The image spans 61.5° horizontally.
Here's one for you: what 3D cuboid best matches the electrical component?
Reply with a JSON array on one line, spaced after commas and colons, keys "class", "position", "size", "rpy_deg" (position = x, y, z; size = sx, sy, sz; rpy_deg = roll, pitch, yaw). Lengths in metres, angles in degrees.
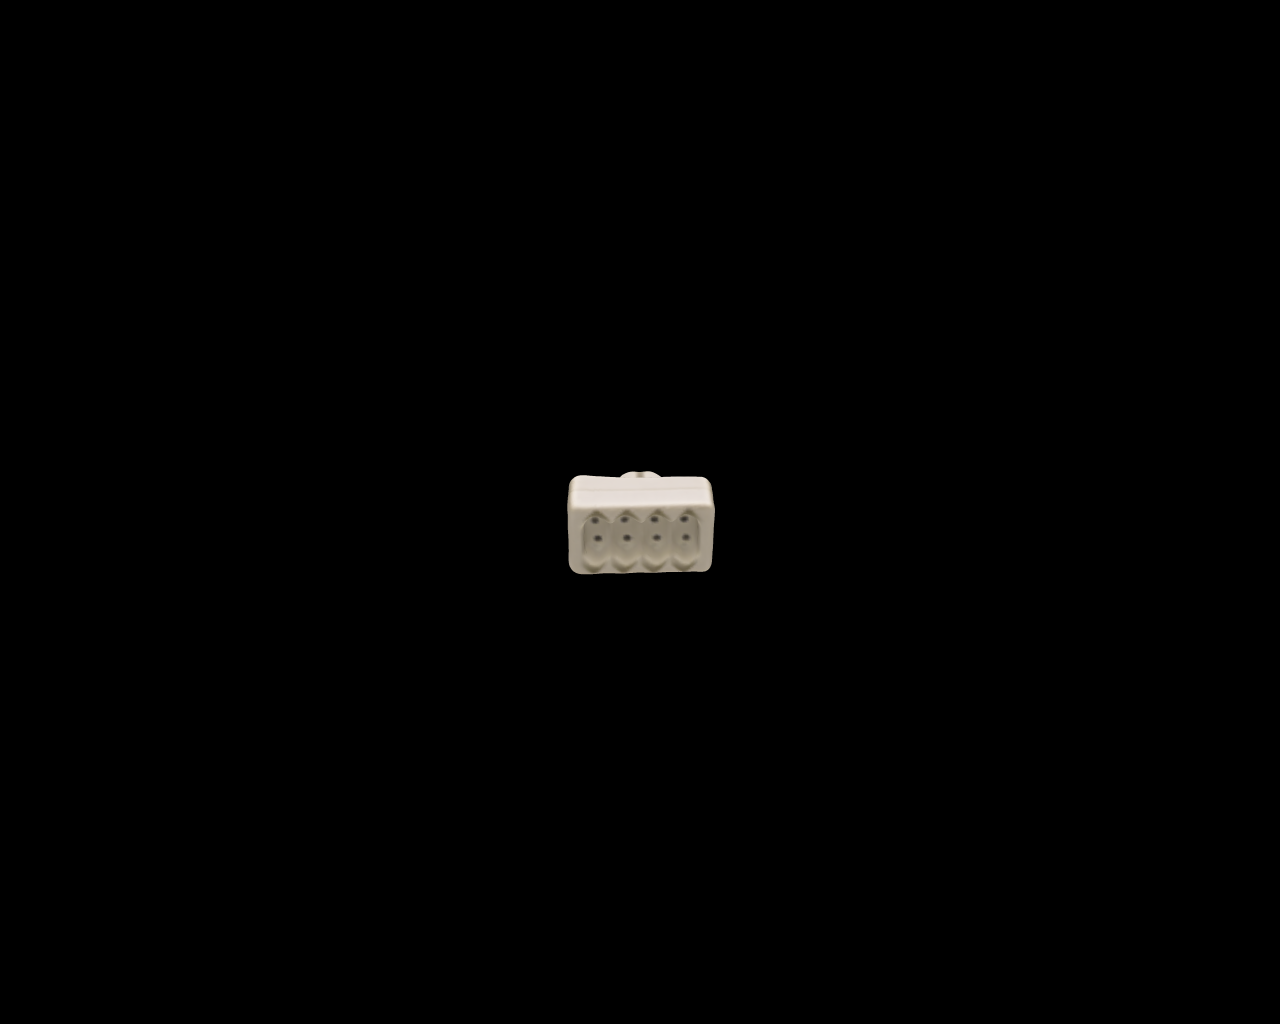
[{"class": "electrical component", "position": [0.001, -0.003, 0.650], "size": [0.083, 0.047, 0.076], "rpy_deg": [0, 32, 0]}]
